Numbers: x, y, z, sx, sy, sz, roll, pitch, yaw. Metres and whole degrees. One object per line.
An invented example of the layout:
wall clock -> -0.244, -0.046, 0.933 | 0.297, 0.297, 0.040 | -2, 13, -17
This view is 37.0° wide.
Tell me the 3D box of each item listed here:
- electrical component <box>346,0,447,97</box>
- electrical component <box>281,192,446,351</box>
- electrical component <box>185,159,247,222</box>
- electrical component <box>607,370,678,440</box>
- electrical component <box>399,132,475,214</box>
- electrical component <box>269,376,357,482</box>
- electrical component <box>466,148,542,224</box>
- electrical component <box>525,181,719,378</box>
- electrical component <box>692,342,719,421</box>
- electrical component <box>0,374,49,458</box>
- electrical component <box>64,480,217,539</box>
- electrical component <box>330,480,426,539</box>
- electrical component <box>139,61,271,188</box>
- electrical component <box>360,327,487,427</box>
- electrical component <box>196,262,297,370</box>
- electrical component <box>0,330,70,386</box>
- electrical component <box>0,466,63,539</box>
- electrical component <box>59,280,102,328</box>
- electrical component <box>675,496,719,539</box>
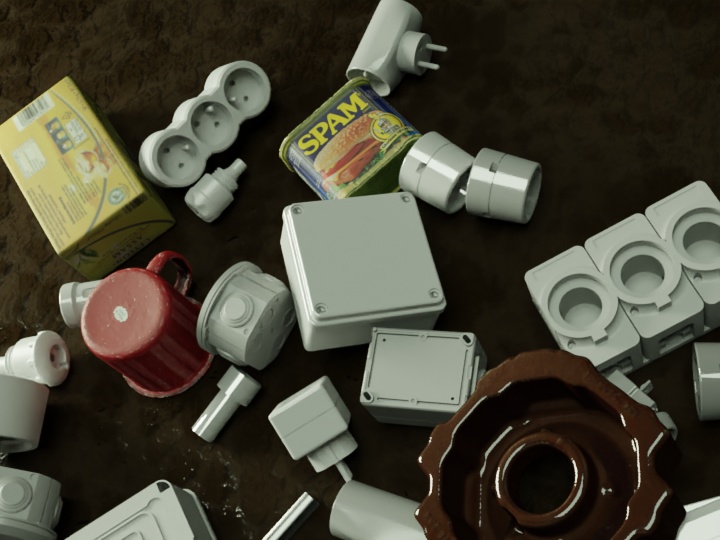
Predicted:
electrical component -> 0.038, -0.194, 0.955 | 0.079, 0.043, 0.077 | 17, 72, 24
electrical component -> 0.000, 0.000, 0.849 | 0.109, 0.056, 0.108 | -7, 61, -14
electrical component -> -0.125, -0.074, 0.958 | 0.035, 0.035, 0.061 | 36, 78, 28
electrical component -> 0.190, 0.109, 0.762 | 0.066, 0.048, 0.055 | -43, 53, -4
electrical component -> 0.067, -0.079, 0.886 | 0.047, 0.055, 0.055 | 34, 80, 24
electrical component -> -0.027, 0.127, 0.818 | 0.047, 0.066, 0.076 | -32, 89, 2
electrical component -> 0.117, -0.066, 0.864 | 0.047, 0.055, 0.055 | 15, 71, 20
electrical component -> 0.209, 0.012, 0.792 | 0.150, 0.061, 0.089 | -28, 60, 4
electrical component -> 0.259, 0.077, 0.750 | 0.047, 0.055, 0.055 | -4, 65, 12
electrical component -> -0.315, 0.126, 0.888 | 0.108, 0.108, 0.060 | -6, 70, 16
electrical component -> -0.167, 0.223, 0.819 | 0.113, 0.057, 0.078 | -33, 60, 1
electrical component -> 0.015, 0.201, 0.777 | 0.077, 0.043, 0.079 | 14, 71, 24
electrical component -> -0.146, -0.131, 0.982 | 0.138, 0.052, 0.074 | -49, 21, -15
electrical component -> 0.056, 0.084, 0.809 | 0.096, 0.061, 0.061 | 2, 67, 19
electrical component -> -0.091, 0.038, 0.869 | 0.051, 0.080, 0.080 | 26, 76, 22
electrical component -> -0.288, 0.080, 0.934 | 0.062, 0.048, 0.048 | -11, 63, 21
electrical component -> -0.279, 0.192, 0.859 | 0.080, 0.080, 0.051 | -2, 60, 17
electrical component -> -0.234, 0.028, 0.944 | 0.046, 0.040, 0.040 | -11, 63, 6
electrical component -> 0.240, 0.179, 0.703 | 0.096, 0.061, 0.061 | -24, 61, 6
